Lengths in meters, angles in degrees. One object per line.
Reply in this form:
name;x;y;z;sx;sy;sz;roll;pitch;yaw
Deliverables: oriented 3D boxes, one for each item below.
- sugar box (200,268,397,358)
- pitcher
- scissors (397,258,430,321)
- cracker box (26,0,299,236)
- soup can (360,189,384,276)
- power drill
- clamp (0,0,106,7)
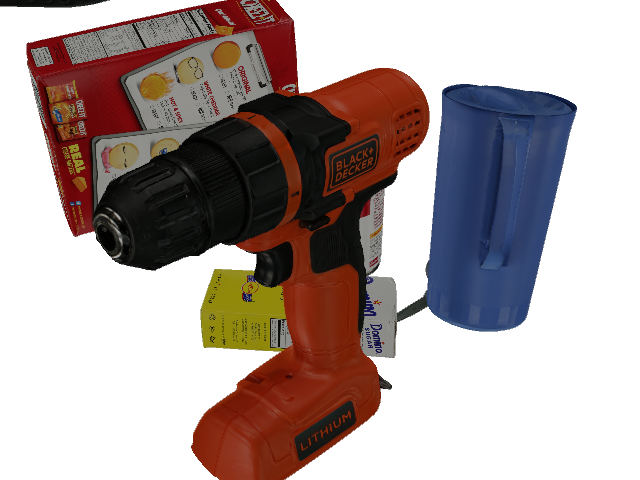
sugar box;-0.018;0.065;0.989;0.176;0.048;0.093;0;24;3
pitcher;0.175;-0.031;1.087;0.148;0.243;0.145;-13;27;-41
scissors;0.128;0.056;1.295;0.201;0.016;0.096;-9;40;-38
cracker box;-0.128;-0.109;0.913;0.213;0.164;0.072;-16;42;-15
soup can;0.012;-0.030;0.770;0.068;0.102;0.068;0;27;0
power drill;-0.022;0.024;0.496;0.057;0.188;0.184;29;40;34
clamp;-0.115;-0.158;0.593;0.171;0.039;0.120;-10;25;-26
